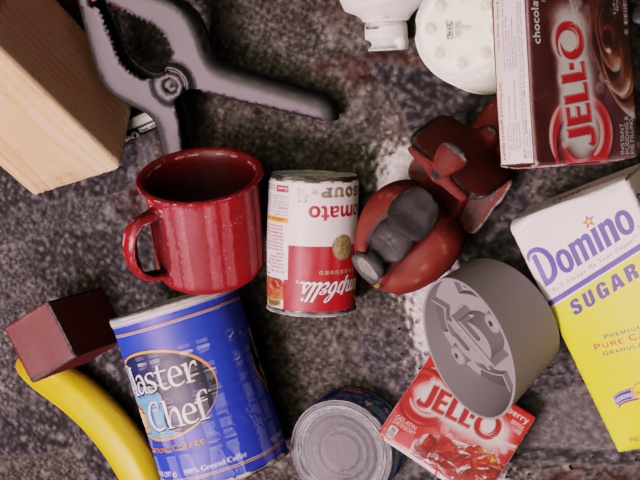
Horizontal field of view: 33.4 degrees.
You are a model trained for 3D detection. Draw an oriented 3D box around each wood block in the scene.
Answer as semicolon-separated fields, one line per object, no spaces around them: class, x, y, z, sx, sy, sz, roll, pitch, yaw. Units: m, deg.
wood block;-0.237;-0.136;0.793;0.090;0.206;0.091;-15;51;23

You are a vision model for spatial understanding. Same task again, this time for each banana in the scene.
banana;-0.188;0.166;0.910;0.070;0.037;0.198;-41;81;22

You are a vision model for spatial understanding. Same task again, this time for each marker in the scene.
marker;-0.163;-0.088;0.873;0.121;0.020;0.020;-19;90;24

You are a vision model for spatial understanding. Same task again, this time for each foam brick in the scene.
foam brick;-0.209;0.077;0.885;0.053;0.078;0.051;-30;85;21

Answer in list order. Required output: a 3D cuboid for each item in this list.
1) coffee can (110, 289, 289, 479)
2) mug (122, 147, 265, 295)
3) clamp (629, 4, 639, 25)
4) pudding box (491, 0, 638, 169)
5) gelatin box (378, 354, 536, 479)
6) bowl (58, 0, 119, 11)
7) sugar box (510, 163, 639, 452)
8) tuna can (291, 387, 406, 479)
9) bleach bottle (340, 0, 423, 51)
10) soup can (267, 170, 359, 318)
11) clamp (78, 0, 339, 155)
coffee can;-0.093;0.113;0.827;0.103;0.102;0.140;-17;91;24
mug;-0.093;-0.008;0.782;0.093;0.117;0.081;24;130;39
clamp;0.272;-0.084;0.665;0.172;0.039;0.120;9;107;30
pudding box;0.155;-0.103;0.674;0.039;0.089;0.113;-2;95;57
gelatin box;0.098;0.136;0.774;0.089;0.030;0.073;33;78;14
bowl;-0.190;-0.263;0.841;0.162;0.055;0.162;3;99;22
sugar box;0.205;0.047;0.704;0.094;0.048;0.176;-24;97;40
tuna can;0.021;0.159;0.823;0.086;0.033;0.086;3;99;22
bleach bottle;0.050;-0.259;0.737;0.103;0.068;0.251;3;100;29
soup can;-0.005;0.001;0.794;0.069;0.068;0.102;5;99;22
clamp;-0.112;-0.112;0.817;0.210;0.036;0.165;42;113;-7
